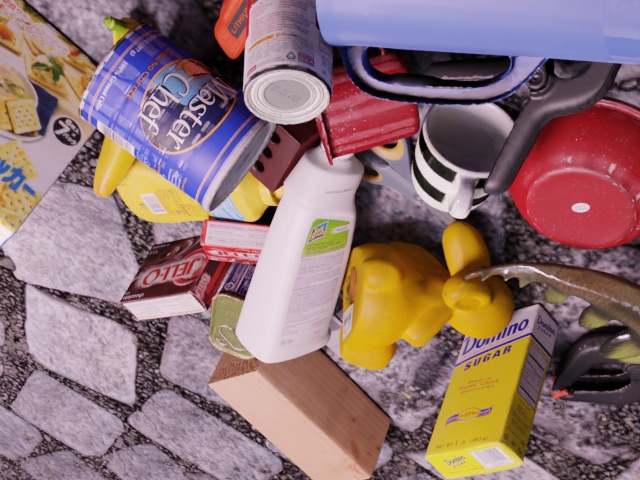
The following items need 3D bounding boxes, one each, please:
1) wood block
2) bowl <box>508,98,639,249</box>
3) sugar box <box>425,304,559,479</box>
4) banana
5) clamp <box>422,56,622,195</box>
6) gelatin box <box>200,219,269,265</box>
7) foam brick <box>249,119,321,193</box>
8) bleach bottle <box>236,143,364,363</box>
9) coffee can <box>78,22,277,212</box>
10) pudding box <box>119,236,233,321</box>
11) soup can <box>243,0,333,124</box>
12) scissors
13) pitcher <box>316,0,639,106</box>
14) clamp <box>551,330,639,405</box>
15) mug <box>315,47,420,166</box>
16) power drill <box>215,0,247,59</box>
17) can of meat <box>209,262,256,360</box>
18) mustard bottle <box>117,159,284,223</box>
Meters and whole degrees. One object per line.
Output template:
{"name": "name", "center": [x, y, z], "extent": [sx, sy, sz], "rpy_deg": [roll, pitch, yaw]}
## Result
{"name": "wood block", "center": [-0.021, 0.194, 1.272], "extent": [0.091, 0.090, 0.206], "rpy_deg": [-22, 121, 42]}
{"name": "bowl", "center": [0.228, -0.043, 0.917], "extent": [0.162, 0.055, 0.162], "rpy_deg": [14, 138, 13]}
{"name": "sugar box", "center": [0.172, 0.148, 1.055], "extent": [0.094, 0.176, 0.048], "rpy_deg": [-22, 124, 41]}
{"name": "banana", "center": [-0.188, -0.134, 1.018], "extent": [0.037, 0.069, 0.198], "rpy_deg": [31, 131, 27]}
{"name": "clamp", "center": [0.172, -0.114, 0.837], "extent": [0.172, 0.039, 0.120], "rpy_deg": [-24, 88, 27]}
{"name": "gelatin box", "center": [-0.076, 0.004, 1.107], "extent": [0.089, 0.030, 0.073], "rpy_deg": [5, 168, 1]}
{"name": "foam brick", "center": [-0.035, -0.093, 0.993], "extent": [0.053, 0.051, 0.078], "rpy_deg": [42, 140, 8]}
{"name": "bleach bottle", "center": [-0.007, 0.001, 1.026], "extent": [0.068, 0.102, 0.251], "rpy_deg": [42, 129, 31]}
{"name": "coffee can", "center": [-0.122, -0.106, 0.926], "extent": [0.140, 0.102, 0.103], "rpy_deg": [36, 140, 3]}
{"name": "pudding box", "center": [-0.156, 0.041, 1.180], "extent": [0.114, 0.090, 0.039], "rpy_deg": [-12, 128, 37]}
{"name": "soup can", "center": [-0.024, -0.149, 0.821], "extent": [0.068, 0.102, 0.068], "rpy_deg": [0, 149, 0]}
{"name": "scissors", "center": [0.096, -0.057, 1.001], "extent": [0.201, 0.016, 0.096], "rpy_deg": [29, 140, -3]}
{"name": "pitcher", "center": [0.124, -0.183, 0.767], "extent": [0.243, 0.145, 0.149], "rpy_deg": [10, 163, 14]}
{"name": "clamp", "center": [0.313, 0.109, 1.048], "extent": [0.210, 0.036, 0.164], "rpy_deg": [-20, 121, 36]}
{"name": "mug", "center": [0.033, -0.127, 0.891], "extent": [0.081, 0.093, 0.117], "rpy_deg": [-16, 126, 0]}
{"name": "power drill", "center": [-0.126, -0.236, 0.895], "extent": [0.187, 0.057, 0.185], "rpy_deg": [34, 142, -10]}
{"name": "can of meat", "center": [-0.078, 0.066, 1.170], "extent": [0.057, 0.083, 0.102], "rpy_deg": [19, 139, 7]}
{"name": "mustard bottle", "center": [-0.108, -0.055, 1.075], "extent": [0.192, 0.058, 0.096], "rpy_deg": [2, 143, 26]}
